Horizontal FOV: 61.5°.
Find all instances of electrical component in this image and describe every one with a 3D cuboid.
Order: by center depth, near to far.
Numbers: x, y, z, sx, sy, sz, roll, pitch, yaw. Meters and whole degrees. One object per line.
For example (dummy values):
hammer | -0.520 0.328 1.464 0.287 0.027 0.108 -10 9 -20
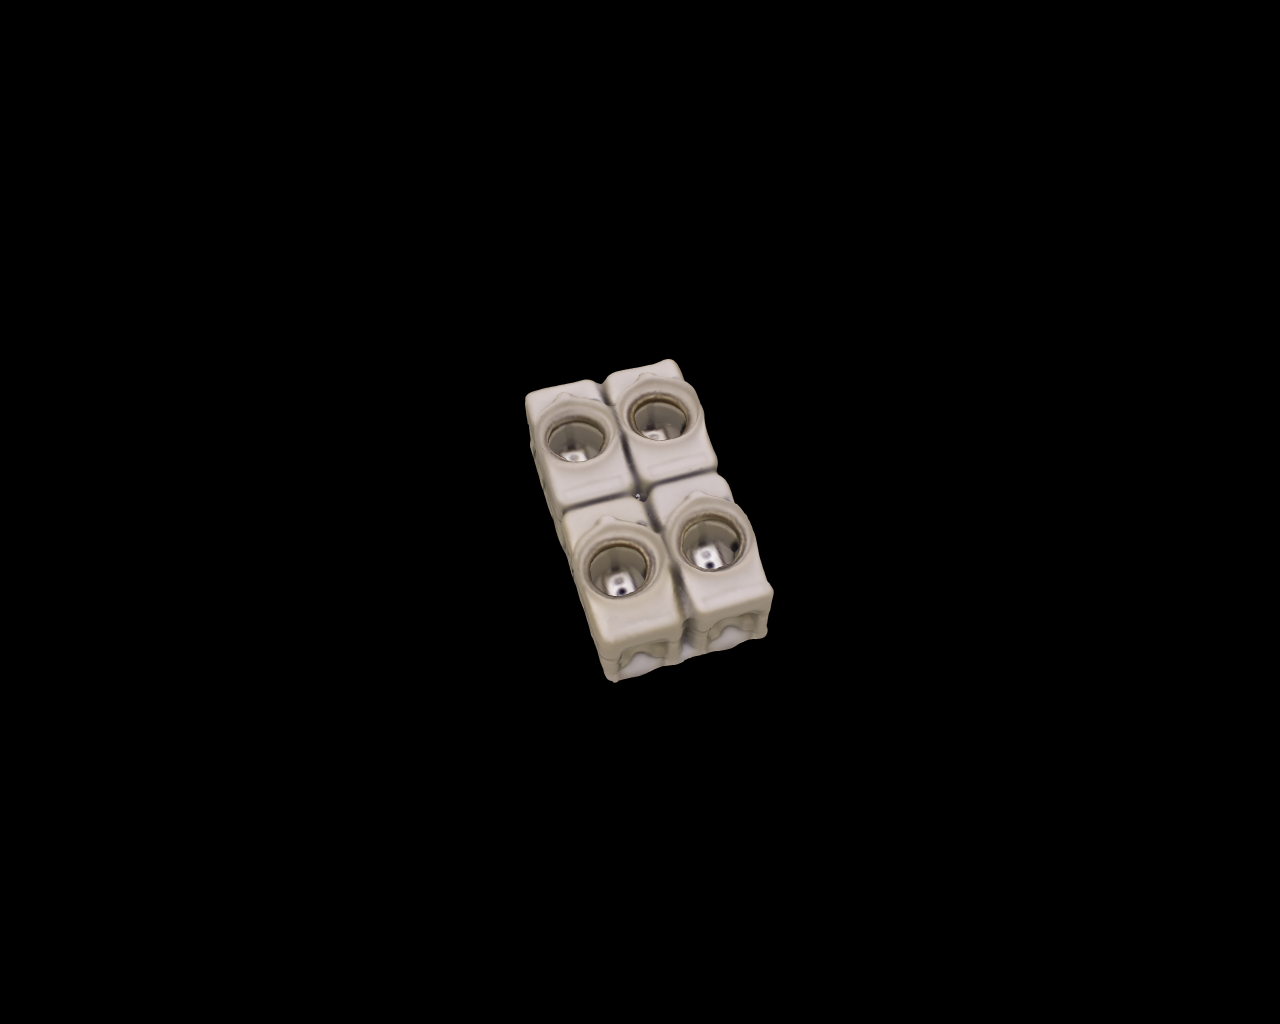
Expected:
electrical component | 0.001 -0.003 0.650 0.105 0.186 0.060 -15 -32 -9
